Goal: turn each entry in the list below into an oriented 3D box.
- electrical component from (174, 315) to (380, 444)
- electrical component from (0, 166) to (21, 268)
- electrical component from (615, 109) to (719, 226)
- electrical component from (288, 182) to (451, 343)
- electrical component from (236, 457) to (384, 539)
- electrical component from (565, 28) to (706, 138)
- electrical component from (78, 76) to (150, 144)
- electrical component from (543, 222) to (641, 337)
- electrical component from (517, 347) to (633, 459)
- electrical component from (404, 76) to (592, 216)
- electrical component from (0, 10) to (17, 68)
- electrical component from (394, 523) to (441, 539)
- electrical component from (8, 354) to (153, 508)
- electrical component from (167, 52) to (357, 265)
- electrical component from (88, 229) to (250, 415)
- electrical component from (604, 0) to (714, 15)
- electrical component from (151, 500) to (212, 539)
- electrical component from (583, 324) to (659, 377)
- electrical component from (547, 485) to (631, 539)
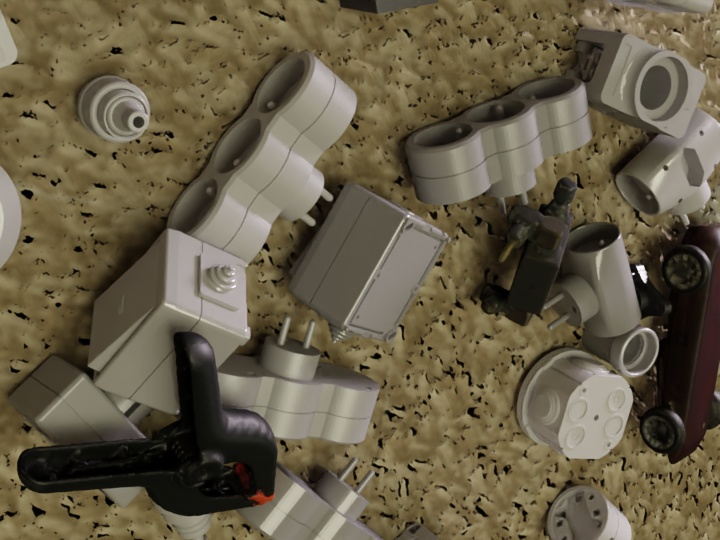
[{"bbox_3d":[-0.047,0.065,0.687,0.138,0.052,0.073,11,100,-33],"label":"electrical component"},{"bbox_3d":[-0.220,-0.031,0.552,0.080,0.051,0.080,-10,111,-28],"label":"electrical component"},{"bbox_3d":[0.244,-0.069,0.821,0.077,0.043,0.079,-43,123,-12],"label":"electrical component"},{"bbox_3d":[0.000,0.000,0.683,0.062,0.061,0.096,20,101,-58],"label":"electrical component"},{"bbox_3d":[-0.019,0.162,0.737,0.073,0.052,0.138,-52,124,-6],"label":"electrical component"},{"bbox_3d":[0.196,-0.132,0.764,0.089,0.056,0.050,16,98,-34],"label":"electrical component"},{"bbox_3d":[-0.130,-0.085,0.581,0.035,0.061,0.035,-10,111,-28],"label":"electrical component"},{"bbox_3d":[0.168,0.016,0.804,0.079,0.044,0.077,-31,120,-18],"label":"electrical component"},{"bbox_3d":[0.166,0.104,0.829,0.080,0.051,0.080,-10,111,-28],"label":"electrical component"},{"bbox_3d":[0.098,-0.073,0.727,0.138,0.052,0.073,-26,118,-21],"label":"electrical component"},{"bbox_3d":[-0.250,-0.116,0.498,0.150,0.062,0.089,-27,118,-21],"label":"electrical component"},{"bbox_3d":[0.055,0.246,0.774,0.078,0.113,0.057,-41,119,-13],"label":"electrical component"},{"bbox_3d":[-0.147,0.081,0.637,0.075,0.047,0.083,-47,124,-20],"label":"electrical component"},{"bbox_3d":[-0.047,-0.054,0.646,0.074,0.052,0.138,37,87,-34],"label":"electrical component"},{"bbox_3d":[-0.105,0.024,0.599,0.061,0.061,0.096,25,126,-29],"label":"electrical component"},{"bbox_3d":[0.194,-0.202,0.718,0.056,0.089,0.050,6,103,-32],"label":"electrical component"},{"bbox_3d":[-0.112,0.142,0.682,0.040,0.040,0.078,-23,117,-23],"label":"electrical component"},{"bbox_3d":[0.202,0.057,0.838,0.040,0.046,0.040,-10,111,-28],"label":"electrical component"},{"bbox_3d":[0.189,0.210,0.878,0.047,0.055,0.055,40,84,-38],"label":"electrical component"}]
